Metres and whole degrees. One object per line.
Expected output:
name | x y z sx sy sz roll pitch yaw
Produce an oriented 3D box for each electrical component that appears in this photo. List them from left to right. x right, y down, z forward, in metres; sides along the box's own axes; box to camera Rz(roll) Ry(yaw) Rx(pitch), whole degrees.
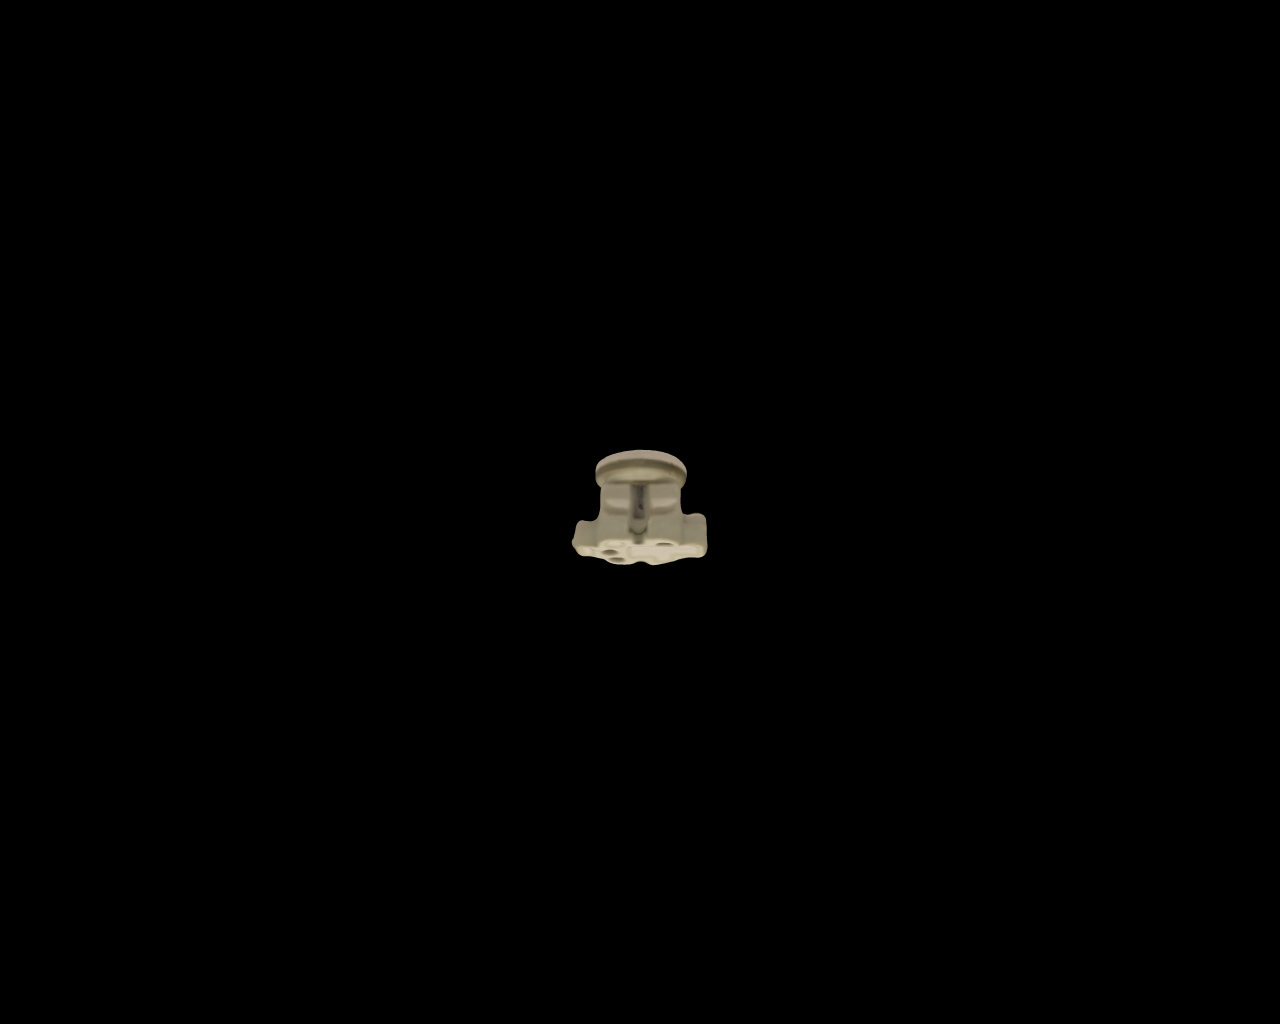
electrical component | 0.001 -0.003 0.650 0.078 0.057 0.058 -1 -19 2
